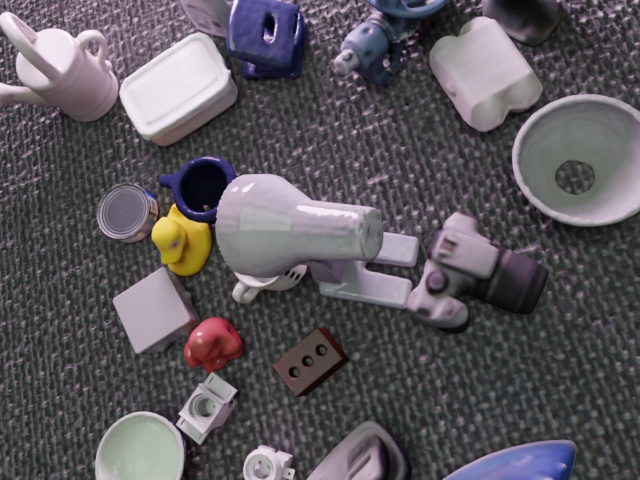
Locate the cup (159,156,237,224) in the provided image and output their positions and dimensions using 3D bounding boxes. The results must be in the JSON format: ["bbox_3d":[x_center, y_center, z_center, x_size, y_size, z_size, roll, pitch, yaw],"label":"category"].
[{"bbox_3d":[-0.155,-0.061,0.796,0.117,0.095,0.092,11,79,15],"label":"cup"}]

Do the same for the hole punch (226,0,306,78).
[{"bbox_3d":[-0.076,-0.301,0.838,0.101,0.091,0.109,3,77,14],"label":"hole punch"}]

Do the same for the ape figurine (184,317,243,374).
[{"bbox_3d":[-0.144,0.137,0.746,0.077,0.092,0.076,4,77,14],"label":"ape figurine"}]

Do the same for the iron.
[{"bbox_3d":[0.180,0.302,0.606,0.258,0.142,0.118,-40,71,1],"label":"iron"}]

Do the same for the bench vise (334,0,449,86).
[{"bbox_3d":[0.097,-0.307,0.732,0.121,0.220,0.207,19,81,17],"label":"bench vise"}]

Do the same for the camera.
[{"bbox_3d":[0.191,0.051,0.686,0.136,0.101,0.143,23,83,17],"label":"camera"}]

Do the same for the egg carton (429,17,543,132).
[{"bbox_3d":[0.216,-0.221,0.763,0.107,0.069,0.150,-30,72,4],"label":"egg carton"}]

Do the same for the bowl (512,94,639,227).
[{"bbox_3d":[0.321,-0.088,0.704,0.167,0.075,0.167,-3,76,12],"label":"bowl"}]

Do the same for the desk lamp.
[{"bbox_3d":[0.006,0.002,0.680,0.202,0.214,0.118,8,78,15],"label":"desk lamp"}]

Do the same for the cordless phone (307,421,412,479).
[{"bbox_3d":[0.028,0.276,0.624,0.094,0.185,0.147,41,88,19],"label":"cordless phone"}]

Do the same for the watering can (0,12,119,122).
[{"bbox_3d":[-0.400,-0.254,0.846,0.100,0.194,0.173,33,86,18],"label":"watering can"}]

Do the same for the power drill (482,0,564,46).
[{"bbox_3d":[0.265,-0.338,0.707,0.229,0.209,0.076,34,86,18],"label":"power drill"}]

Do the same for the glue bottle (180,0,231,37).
[{"bbox_3d":[-0.179,-0.362,0.833,0.078,0.173,0.037,22,82,17],"label":"glue bottle"}]

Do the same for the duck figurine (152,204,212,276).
[{"bbox_3d":[-0.200,-0.007,0.797,0.077,0.086,0.104,-5,75,12],"label":"duck figurine"}]
